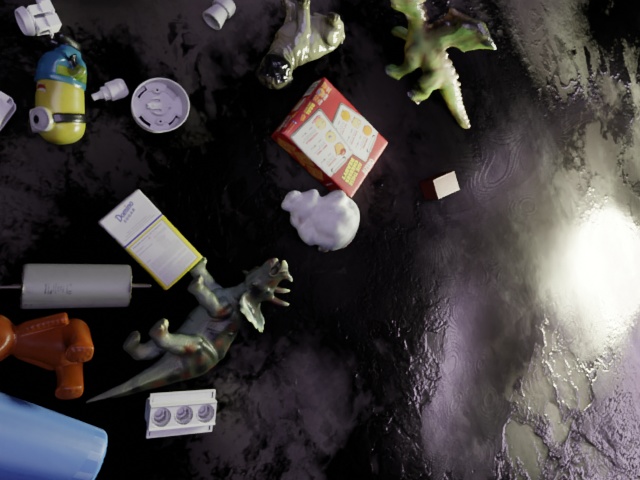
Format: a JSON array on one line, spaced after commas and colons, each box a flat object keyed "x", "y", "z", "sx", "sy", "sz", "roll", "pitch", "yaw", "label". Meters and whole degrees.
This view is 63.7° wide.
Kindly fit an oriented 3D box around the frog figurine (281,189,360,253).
[{"x": 0.003, "y": -0.055, "z": 1.098, "sx": 0.137, "sy": 0.124, "sz": 0.157, "roll": -45, "pitch": 123, "yaw": 0, "label": "frog figurine"}]

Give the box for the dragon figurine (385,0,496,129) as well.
[{"x": 0.294, "y": -0.422, "z": 1.193, "sx": 0.406, "sy": 0.241, "sz": 0.124, "roll": 36, "pitch": 70, "yaw": -21, "label": "dragon figurine"}]
